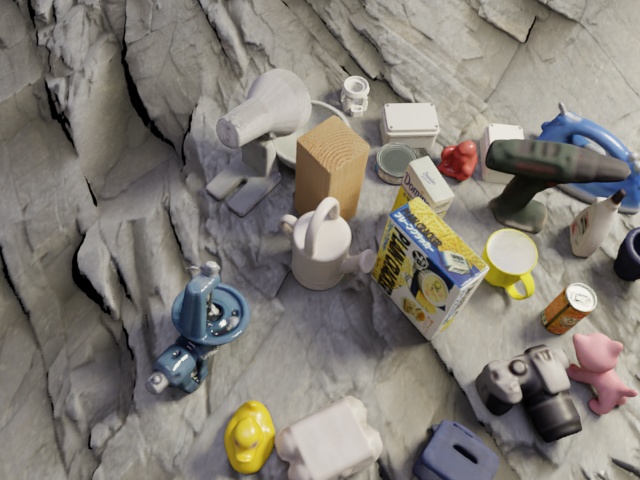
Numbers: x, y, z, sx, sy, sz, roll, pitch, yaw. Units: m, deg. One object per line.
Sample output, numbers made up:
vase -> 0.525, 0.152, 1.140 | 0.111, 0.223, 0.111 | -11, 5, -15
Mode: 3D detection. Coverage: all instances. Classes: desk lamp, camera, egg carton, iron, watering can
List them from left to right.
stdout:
desk lamp -> -0.115, -0.183, 1.051 | 0.117, 0.213, 0.203 | 34, 64, 15
watering can -> 0.010, 0.002, 0.965 | 0.173, 0.194, 0.101 | 10, 60, 2
egg carton -> 0.014, 0.308, 0.861 | 0.150, 0.069, 0.107 | -23, 64, -16
camera -> 0.342, 0.245, 0.901 | 0.143, 0.101, 0.136 | -13, 62, -11
iron -> 0.542, -0.164, 1.125 | 0.258, 0.141, 0.119 | 37, 65, 16

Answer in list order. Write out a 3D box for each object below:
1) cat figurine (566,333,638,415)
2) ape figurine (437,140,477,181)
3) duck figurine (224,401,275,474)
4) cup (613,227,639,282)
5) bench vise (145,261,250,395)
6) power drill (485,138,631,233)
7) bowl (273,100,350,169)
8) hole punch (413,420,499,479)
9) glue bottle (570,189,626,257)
cat figurine -> 0.456, 0.205, 0.922 | 0.067, 0.118, 0.127 | -25, 65, -17
ape figurine -> 0.282, -0.164, 1.137 | 0.076, 0.092, 0.077 | -13, 62, -11
duck figurine -> -0.106, 0.289, 0.855 | 0.077, 0.086, 0.104 | 6, 60, 0
cup -> 0.578, 0.047, 1.034 | 0.091, 0.095, 0.118 | 5, 60, -1
bench vise -> -0.178, 0.135, 0.861 | 0.121, 0.220, 0.207 | 14, 60, 5
power drill -> 0.404, -0.102, 1.042 | 0.229, 0.208, 0.076 | 16, 60, 6
bowl -> -0.023, -0.195, 1.144 | 0.167, 0.075, 0.167 | 2, 60, -3
hole punch -> 0.204, 0.327, 0.851 | 0.108, 0.091, 0.101 | 34, 64, 15
glue bottle -> 0.504, -0.040, 1.034 | 0.037, 0.173, 0.078 | 4, 60, -1
